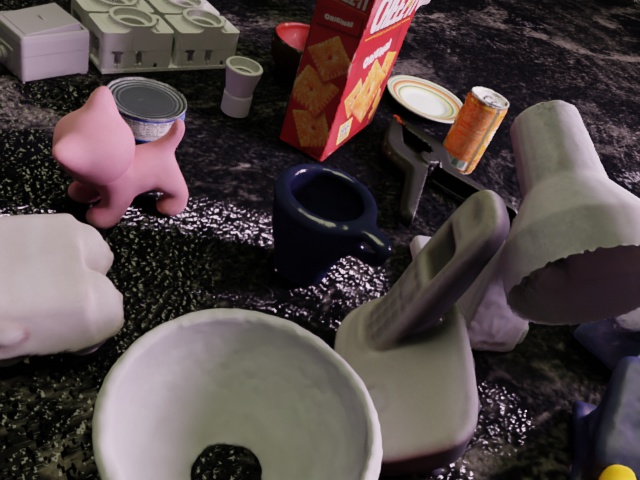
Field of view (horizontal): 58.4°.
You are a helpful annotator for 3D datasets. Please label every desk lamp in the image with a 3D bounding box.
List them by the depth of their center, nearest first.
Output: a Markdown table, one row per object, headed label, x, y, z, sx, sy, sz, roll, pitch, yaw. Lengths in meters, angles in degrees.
| label | x | y | z | sx | sy | sz | roll | pitch | yaw |
| --- | --- | --- | --- | --- | --- | --- | --- | --- | --- |
| desk lamp | 0.173 | 0.005 | 0.487 | 0.118 | 0.213 | 0.203 | 9 | 41 | -16 |

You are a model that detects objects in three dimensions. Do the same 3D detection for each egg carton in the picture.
| label | x | y | z | sx | sy | sz | roll | pitch | yaw |
| --- | --- | --- | --- | --- | --- | --- | --- | --- | --- |
| egg carton | -0.213 | 0.036 | 0.382 | 0.151 | 0.069 | 0.107 | -5 | 46 | -30 |

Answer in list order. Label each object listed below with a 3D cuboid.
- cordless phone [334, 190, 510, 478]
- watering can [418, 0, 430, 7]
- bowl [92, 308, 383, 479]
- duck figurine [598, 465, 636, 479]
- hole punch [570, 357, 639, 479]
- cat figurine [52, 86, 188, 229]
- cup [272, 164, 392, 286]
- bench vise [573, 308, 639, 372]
| label | x | y | z | sx | sy | sz | roll | pitch | yaw |
| --- | --- | --- | --- | --- | --- | --- | --- | --- | --- |
| cordless phone | 0.075 | 0.064 | 0.395 | 0.094 | 0.185 | 0.147 | 13 | 40 | -11 |
| watering can | 0.107 | -0.396 | 0.932 | 0.100 | 0.194 | 0.173 | 34 | 40 | 14 |
| bowl | -0.052 | 0.127 | 0.350 | 0.167 | 0.074 | 0.167 | 13 | 40 | -11 |
| duck figurine | 0.197 | 0.200 | 0.375 | 0.077 | 0.086 | 0.104 | 18 | 39 | -5 |
| hole punch | 0.264 | 0.163 | 0.446 | 0.108 | 0.091 | 0.101 | 26 | 39 | 5 |
| cat figurine | -0.171 | -0.074 | 0.490 | 0.128 | 0.117 | 0.067 | -19 | 54 | -39 |
| cup | 0.005 | 0.002 | 0.505 | 0.117 | 0.095 | 0.092 | 38 | 41 | 19 |
| bench vise | 0.356 | 0.032 | 0.537 | 0.121 | 0.219 | 0.208 | 34 | 40 | 14 |
